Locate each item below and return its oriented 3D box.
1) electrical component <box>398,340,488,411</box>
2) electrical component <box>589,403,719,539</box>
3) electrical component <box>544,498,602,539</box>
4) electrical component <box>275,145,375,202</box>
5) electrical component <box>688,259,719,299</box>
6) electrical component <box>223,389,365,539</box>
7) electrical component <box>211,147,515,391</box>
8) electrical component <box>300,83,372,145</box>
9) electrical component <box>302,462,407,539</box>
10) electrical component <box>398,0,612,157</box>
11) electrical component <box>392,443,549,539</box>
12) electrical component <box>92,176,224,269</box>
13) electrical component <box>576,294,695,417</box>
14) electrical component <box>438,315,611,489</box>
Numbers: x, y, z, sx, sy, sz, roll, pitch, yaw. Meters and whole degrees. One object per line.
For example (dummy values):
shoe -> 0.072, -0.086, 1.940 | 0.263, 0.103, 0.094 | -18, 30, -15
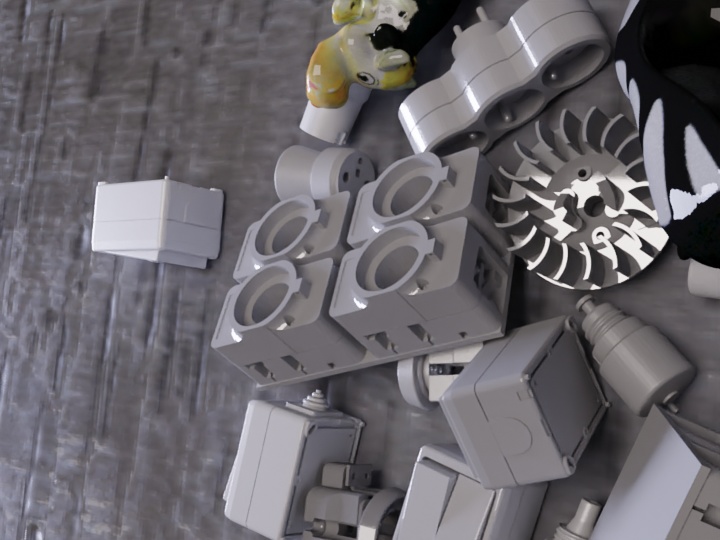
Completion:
electrical component -> 0.057, 0.061, 0.655 | 0.055, 0.048, 0.066 | -5, 80, 29
electrical component -> 0.142, 0.173, 0.524 | 0.060, 0.105, 0.186 | 23, 99, 1
electrical component -> 0.119, 0.157, 0.599 | 0.035, 0.035, 0.061 | 23, 94, 37
electrical component -> -0.024, -0.062, 0.735 | 0.055, 0.045, 0.045 | 8, 88, 37
electrical component -> 0.208, 0.002, 0.552 | 0.065, 0.044, 0.044 | 21, 96, 33
electrical component -> -0.045, 0.124, 0.711 | 0.061, 0.062, 0.096 | 13, 91, 38
electrical component -> 0.000, 0.000, 0.670 | 0.186, 0.060, 0.105 | -16, 45, 34
electrical component -> -0.017, -0.114, 0.742 | 0.040, 0.040, 0.046 | 34, 109, 36
electrical component -> 0.004, 0.162, 0.672 | 0.057, 0.058, 0.078 | 0, 82, 40
electrical component -> 0.080, -0.128, 0.661 | 0.138, 0.052, 0.073 | -35, 64, 28
electrical component -> 0.058, 0.155, 0.628 | 0.062, 0.061, 0.096 | 20, 95, 37
electrical component -> -0.160, -0.034, 0.823 | 0.096, 0.062, 0.061 | -1, 83, 37
electrical component -> 0.148, 0.045, 0.591 | 0.040, 0.040, 0.078 | -50, 57, 20
electrical component -> 0.093, 0.071, 0.599 | 0.061, 0.096, 0.061 | -19, 102, 34
